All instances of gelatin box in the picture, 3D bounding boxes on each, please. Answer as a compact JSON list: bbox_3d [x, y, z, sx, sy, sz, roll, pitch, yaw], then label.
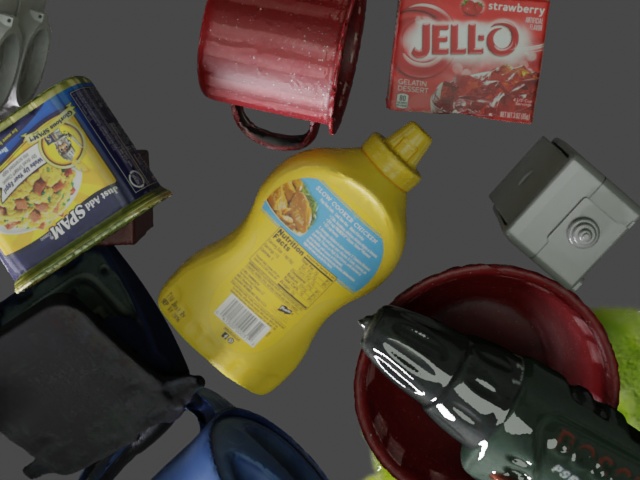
[{"bbox_3d":[0.087,-0.111,0.639,0.089,0.030,0.073,6,104,2],"label":"gelatin box"}]

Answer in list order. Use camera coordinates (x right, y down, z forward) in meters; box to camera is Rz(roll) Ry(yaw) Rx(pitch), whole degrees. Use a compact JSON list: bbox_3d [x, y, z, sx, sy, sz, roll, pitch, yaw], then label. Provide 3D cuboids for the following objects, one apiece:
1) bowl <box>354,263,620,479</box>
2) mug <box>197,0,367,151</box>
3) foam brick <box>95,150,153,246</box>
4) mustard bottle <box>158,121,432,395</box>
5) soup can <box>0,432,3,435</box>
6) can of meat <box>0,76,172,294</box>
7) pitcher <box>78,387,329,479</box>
[{"bbox_3d":[0.102,0.086,0.674,0.162,0.055,0.162,1,104,3],"label":"bowl"},{"bbox_3d":[-0.023,-0.105,0.624,0.081,0.093,0.117,12,130,5],"label":"mug"},{"bbox_3d":[-0.147,-0.027,0.664,0.078,0.053,0.051,-1,104,5],"label":"foam brick"},{"bbox_3d":[-0.004,0.001,0.658,0.096,0.058,0.192,43,103,-7],"label":"mustard bottle"},{"bbox_3d":[-0.243,0.120,0.681,0.068,0.102,0.068,1,104,3],"label":"soup can"},{"bbox_3d":[-0.151,-0.032,0.606,0.102,0.057,0.084,-32,95,9],"label":"can of meat"},{"bbox_3d":[-0.107,0.222,0.694,0.243,0.149,0.145,-41,113,15],"label":"pitcher"}]
